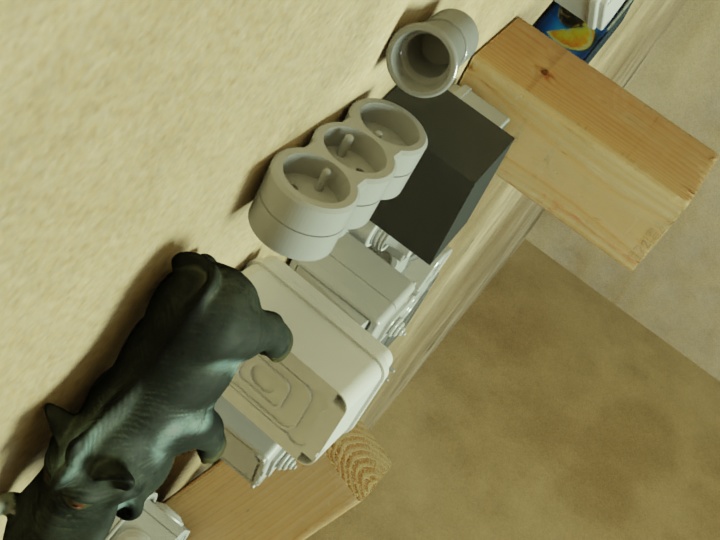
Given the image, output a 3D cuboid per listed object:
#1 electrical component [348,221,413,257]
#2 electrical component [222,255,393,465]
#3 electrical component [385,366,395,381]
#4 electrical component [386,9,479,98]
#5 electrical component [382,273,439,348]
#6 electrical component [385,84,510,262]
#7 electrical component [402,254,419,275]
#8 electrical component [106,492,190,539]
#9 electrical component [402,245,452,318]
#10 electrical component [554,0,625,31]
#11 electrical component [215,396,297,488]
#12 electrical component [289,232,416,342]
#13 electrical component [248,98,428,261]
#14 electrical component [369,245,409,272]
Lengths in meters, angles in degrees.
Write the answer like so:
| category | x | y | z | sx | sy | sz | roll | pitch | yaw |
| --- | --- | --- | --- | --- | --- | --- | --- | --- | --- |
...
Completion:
| category | x | y | z | sx | sy | sz | roll | pitch | yaw |
| --- | --- | --- | --- | --- | --- | --- | --- | --- | --- |
| electrical component | 0.017 | -0.035 | 0.811 | 0.048 | 0.062 | 0.048 | -51 | 171 | -11 |
| electrical component | -0.045 | 0.055 | 0.677 | 0.057 | 0.113 | 0.078 | -39 | 164 | -46 |
| electrical component | 0.008 | 0.104 | 1.285 | 0.047 | 0.076 | 0.083 | -44 | 168 | -46 |
| electrical component | 0.047 | -0.134 | 0.648 | 0.044 | 0.044 | 0.065 | -59 | 175 | 34 |
| electrical component | 0.025 | 0.046 | 1.204 | 0.108 | 0.056 | 0.108 | -45 | 169 | -42 |
| electrical component | 0.056 | -0.079 | 0.865 | 0.109 | 0.056 | 0.108 | -44 | 168 | -44 |
| electrical component | 0.042 | -0.034 | 0.983 | 0.138 | 0.052 | 0.074 | -54 | 171 | 8 |
| electrical component | -0.175 | 0.214 | 0.838 | 0.080 | 0.051 | 0.080 | -51 | 172 | -11 |
| electrical component | 0.042 | 0.001 | 1.101 | 0.095 | 0.059 | 0.054 | -56 | 171 | 21 |
| electrical component | 0.222 | -0.277 | 0.944 | 0.108 | 0.056 | 0.109 | -54 | 171 | 6 |
| electrical component | -0.076 | 0.100 | 0.747 | 0.061 | 0.096 | 0.061 | -48 | 171 | -30 |
| electrical component | -0.009 | 0.023 | 0.793 | 0.061 | 0.096 | 0.061 | -45 | 169 | -41 |
| electrical component | -0.017 | -0.043 | 0.631 | 0.138 | 0.052 | 0.073 | -43 | 167 | -50 |
| electrical component | 0.000 | 0.000 | 0.904 | 0.089 | 0.050 | 0.055 | -49 | 171 | -24 |
